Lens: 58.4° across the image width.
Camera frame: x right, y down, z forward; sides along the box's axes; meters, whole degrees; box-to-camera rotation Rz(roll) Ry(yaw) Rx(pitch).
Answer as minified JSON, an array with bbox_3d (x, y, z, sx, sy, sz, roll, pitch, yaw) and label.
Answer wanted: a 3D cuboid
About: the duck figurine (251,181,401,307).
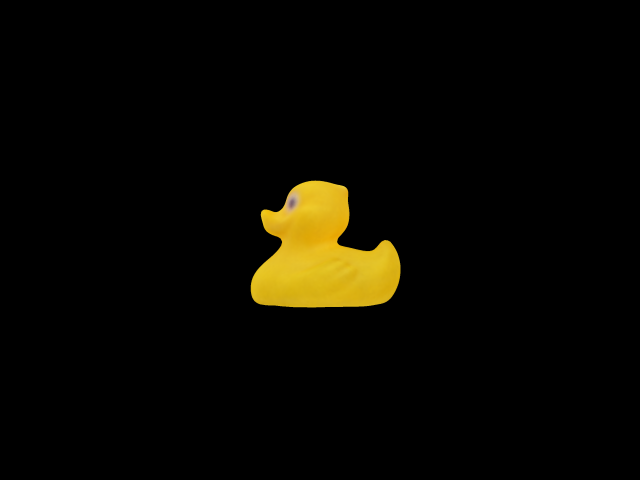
[{"bbox_3d":[0.004,0.001,0.400,0.104,0.086,0.078,0,0,9],"label":"duck figurine"}]
